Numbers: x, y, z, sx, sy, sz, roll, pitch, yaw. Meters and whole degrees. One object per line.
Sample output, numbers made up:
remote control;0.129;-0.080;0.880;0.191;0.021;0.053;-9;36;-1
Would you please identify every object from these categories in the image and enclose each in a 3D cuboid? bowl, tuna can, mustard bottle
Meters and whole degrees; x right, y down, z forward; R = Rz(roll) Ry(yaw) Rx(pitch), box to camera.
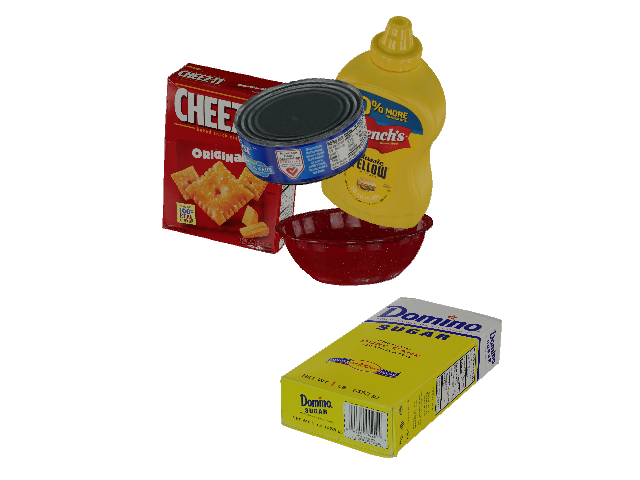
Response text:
bowl;0.035;0.008;1.086;0.162;0.055;0.162;-3;13;1
tuna can;-0.012;-0.072;0.703;0.086;0.034;0.086;-8;35;6
mustard bottle;0.055;-0.101;0.889;0.096;0.192;0.058;24;47;17

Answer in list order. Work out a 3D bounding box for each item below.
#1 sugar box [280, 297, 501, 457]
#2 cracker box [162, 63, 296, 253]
sugar box;0.057;0.095;0.793;0.093;0.048;0.175;12;25;30
cracker box;-0.115;-0.102;1.363;0.164;0.214;0.072;14;29;14
